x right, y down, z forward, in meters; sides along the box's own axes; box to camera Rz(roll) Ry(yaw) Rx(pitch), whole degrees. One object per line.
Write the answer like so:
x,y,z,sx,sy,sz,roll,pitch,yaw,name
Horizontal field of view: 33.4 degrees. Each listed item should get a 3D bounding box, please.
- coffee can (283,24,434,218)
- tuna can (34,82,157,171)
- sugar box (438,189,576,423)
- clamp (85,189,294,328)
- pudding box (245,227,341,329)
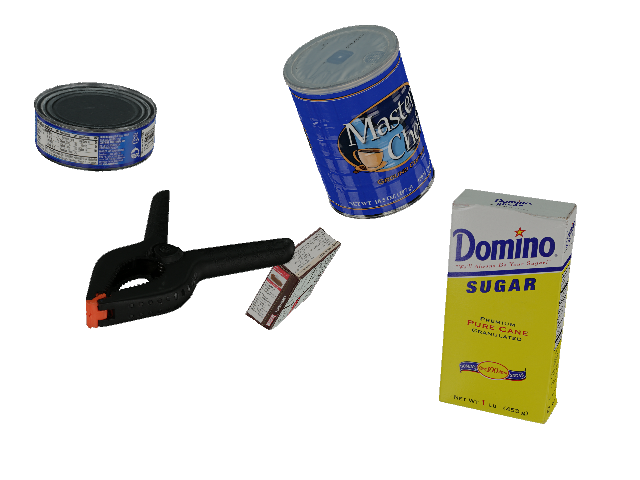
0.036,-0.105,0.950,0.103,0.140,0.103,-14,36,10,coffee can
-0.161,-0.082,0.764,0.086,0.034,0.086,6,29,-4,tuna can
0.148,0.052,0.856,0.093,0.176,0.048,9,23,22,sugar box
-0.148,0.017,0.989,0.165,0.036,0.209,25,37,31,clamp
-0.031,0.044,1.249,0.039,0.090,0.113,36,33,9,pudding box
